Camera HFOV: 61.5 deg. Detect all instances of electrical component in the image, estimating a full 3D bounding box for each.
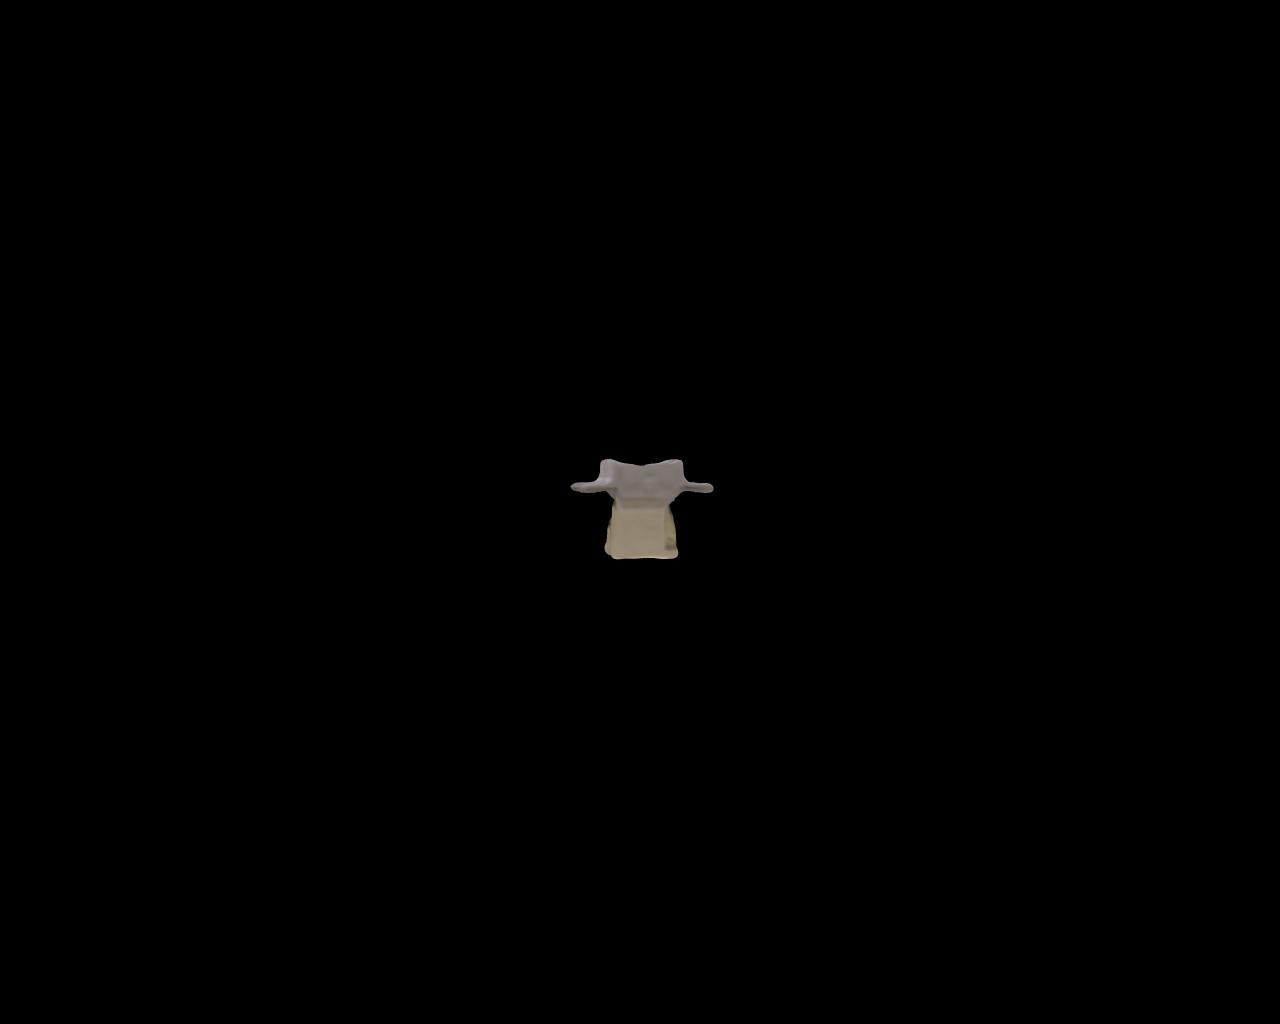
[{"bbox_3d":[0.001,-0.003,0.650,0.081,0.063,0.042,-1,4,-11],"label":"electrical component"}]
